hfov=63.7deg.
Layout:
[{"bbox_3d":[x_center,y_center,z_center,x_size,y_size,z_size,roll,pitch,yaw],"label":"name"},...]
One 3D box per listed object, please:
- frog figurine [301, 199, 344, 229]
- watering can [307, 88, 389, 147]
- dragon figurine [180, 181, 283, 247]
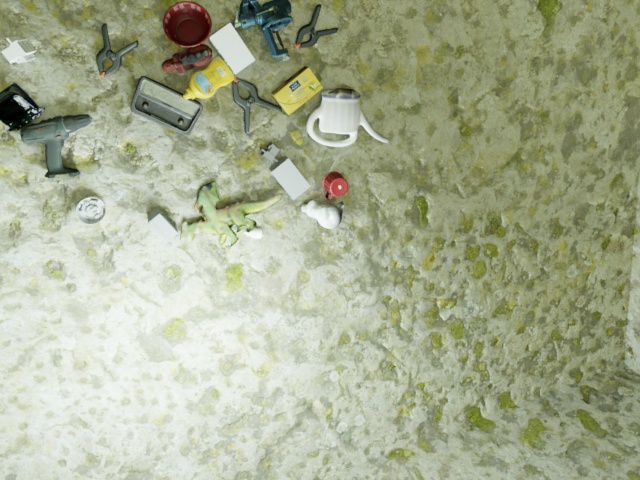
[{"bbox_3d":[0.006,-0.106,2.098,0.159,0.138,0.122,-1,94,-19],"label":"frog figurine"},{"bbox_3d":[0.117,-0.477,2.012,0.348,0.105,0.221,-2,109,-17],"label":"watering can"},{"bbox_3d":[-0.369,-0.119,1.995,0.410,0.123,0.240,-42,108,-1],"label":"dragon figurine"}]
